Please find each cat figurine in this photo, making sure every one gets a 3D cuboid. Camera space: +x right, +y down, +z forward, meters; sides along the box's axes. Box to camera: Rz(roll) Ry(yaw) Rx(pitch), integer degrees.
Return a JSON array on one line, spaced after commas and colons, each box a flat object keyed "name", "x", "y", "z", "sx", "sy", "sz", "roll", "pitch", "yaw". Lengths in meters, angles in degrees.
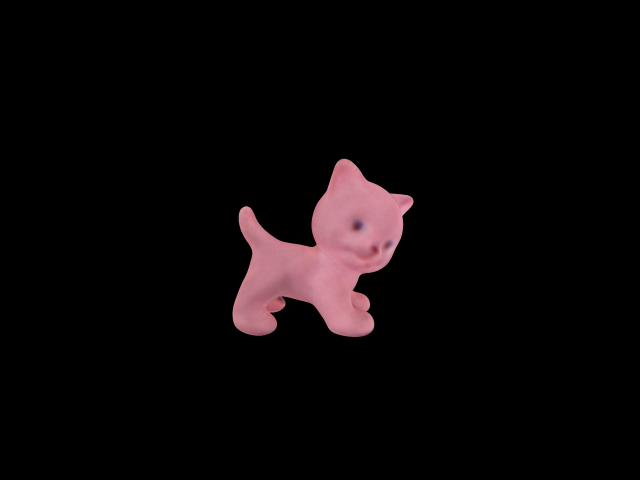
[{"name": "cat figurine", "x": 0.004, "y": 0.001, "z": 0.400, "sx": 0.128, "sy": 0.118, "sz": 0.067, "roll": 0, "pitch": 13, "yaw": 0}]
